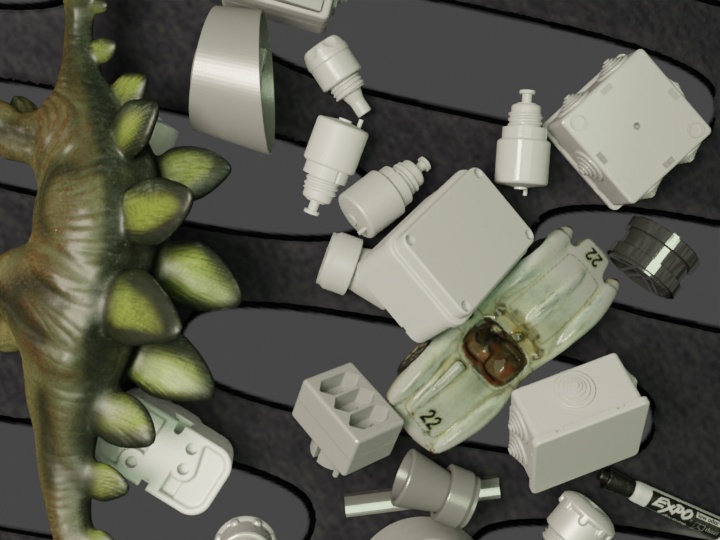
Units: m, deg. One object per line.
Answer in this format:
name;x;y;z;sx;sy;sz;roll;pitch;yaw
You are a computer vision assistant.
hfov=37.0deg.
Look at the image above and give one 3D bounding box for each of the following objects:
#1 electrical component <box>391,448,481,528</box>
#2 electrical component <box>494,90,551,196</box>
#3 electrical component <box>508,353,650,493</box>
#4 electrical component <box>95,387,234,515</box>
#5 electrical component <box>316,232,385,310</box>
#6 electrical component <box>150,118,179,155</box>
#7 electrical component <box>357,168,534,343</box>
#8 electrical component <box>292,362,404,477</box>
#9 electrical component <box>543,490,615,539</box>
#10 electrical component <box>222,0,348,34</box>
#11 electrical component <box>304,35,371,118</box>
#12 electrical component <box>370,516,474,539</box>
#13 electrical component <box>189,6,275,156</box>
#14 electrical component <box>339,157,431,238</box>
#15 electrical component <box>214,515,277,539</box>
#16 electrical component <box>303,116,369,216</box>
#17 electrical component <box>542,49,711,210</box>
electrical component;0.056;0.163;0.799;0.055;0.045;0.045;22;89;-6
electrical component;0.124;-0.096;0.810;0.040;0.040;0.078;4;91;-5
electrical component;0.158;0.112;0.791;0.100;0.099;0.048;-20;56;-6
electrical component;-0.142;0.130;0.783;0.095;0.059;0.053;33;88;-5
electrical component;0.000;0.000;0.800;0.055;0.045;0.045;20;90;-5
electrical component;-0.162;-0.079;0.786;0.040;0.040;0.078;21;90;-5
electrical component;0.063;-0.012;0.772;0.078;0.057;0.113;50;50;-4
electrical component;-0.014;0.121;0.794;0.047;0.076;0.065;-17;51;-38
electrical component;0.160;0.203;0.820;0.048;0.048;0.062;38;95;-5
electrical component;-0.049;-0.214;0.782;0.096;0.061;0.061;14;90;-5
electrical component;-0.013;-0.142;0.801;0.035;0.035;0.061;-34;96;-3
electrical component;0.050;0.244;0.802;0.108;0.060;0.108;0;91;-5
electrical component;-0.085;-0.136;0.764;0.064;0.099;0.099;12;90;1
electrical component;0.020;-0.058;0.803;0.078;0.040;0.040;-38;94;-16
electrical component;-0.084;0.212;0.787;0.048;0.062;0.048;-1;99;-6
electrical component;-0.023;-0.078;0.798;0.040;0.040;0.078;20;98;-5
electrical component;0.202;-0.106;0.813;0.100;0.048;0.099;-42;94;-3
